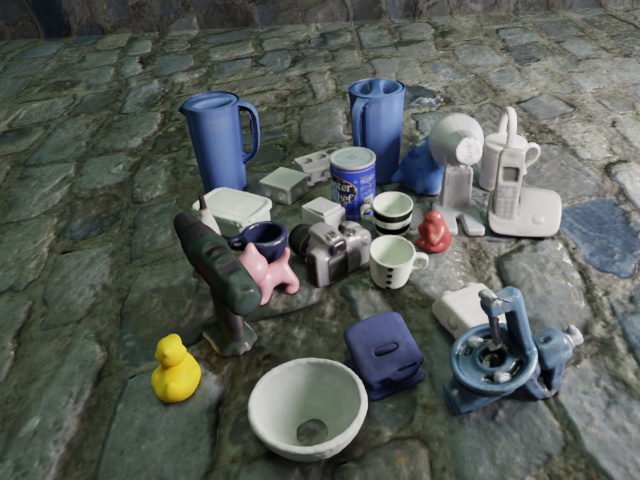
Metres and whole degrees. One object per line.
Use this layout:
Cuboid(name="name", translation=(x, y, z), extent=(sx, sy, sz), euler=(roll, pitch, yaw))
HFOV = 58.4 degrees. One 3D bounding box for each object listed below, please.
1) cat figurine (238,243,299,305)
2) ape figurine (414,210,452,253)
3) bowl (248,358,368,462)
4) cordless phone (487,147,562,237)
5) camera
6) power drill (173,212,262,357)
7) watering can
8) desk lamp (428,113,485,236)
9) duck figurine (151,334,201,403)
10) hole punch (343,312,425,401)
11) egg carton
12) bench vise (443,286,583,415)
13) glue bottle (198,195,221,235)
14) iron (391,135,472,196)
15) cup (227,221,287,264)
Cuboid(name="cat figurine", translation=(-0.107, 0.055, 1.070), extent=(0.128, 0.118, 0.067), euler=(-22, 38, -24))
Cuboid(name="ape figurine", translation=(0.231, -0.021, 1.168), extent=(0.076, 0.092, 0.078), euler=(2, 35, 10))
Cuboid(name="bowl", translation=(-0.015, 0.251, 0.811), extent=(0.167, 0.075, 0.167), euler=(-3, 34, 2))
Cuboid(name="cordless phone", translation=(0.424, -0.099, 1.178), extent=(0.147, 0.185, 0.094), euler=(3, 35, 11))
Cuboid(name="camera", translation=(0.011, 0.004, 1.147), extent=(0.143, 0.101, 0.136), euler=(-27, 40, -30))
Cuboid(name="power drill", translation=(-0.170, 0.082, 0.957), extent=(0.076, 0.209, 0.228), euler=(-26, 40, -28))
Cuboid(name="watering can", translation=(0.423, -0.214, 1.339), extent=(0.173, 0.194, 0.100), euler=(-14, 35, -13))
Cuboid(name="desk lamp", translation=(0.302, -0.148, 1.239), extent=(0.118, 0.214, 0.203), euler=(-3, 34, 3))
Cuboid(name="duck figurine", translation=(-0.233, 0.196, 0.905), extent=(0.077, 0.086, 0.104), euler=(-7, 34, -3))
Cuboid(name="hole punch", translation=(0.101, 0.177, 0.891), extent=(0.109, 0.091, 0.100), euler=(-18, 37, -19))
Cuboid(name="egg carton", translation=(0.260, 0.135, 0.956), extent=(0.107, 0.069, 0.150), euler=(-17, 36, -18))
Cuboid(name="bench vise", translation=(0.273, 0.138, 0.817), extent=(0.208, 0.220, 0.121), euler=(-24, 39, -26))
Cuboid(name="glue bottle", translation=(-0.220, -0.012, 1.131), extent=(0.037, 0.173, 0.078), euler=(-4, 34, 1))
Cuboid(name="iron", translation=(0.293, -0.209, 1.393), extent=(0.259, 0.142, 0.118), euler=(-29, 41, -32))
Cuboid(name="cup", translation=(-0.119, 0.025, 1.136), extent=(0.118, 0.095, 0.091), euler=(-9, 34, -7))
